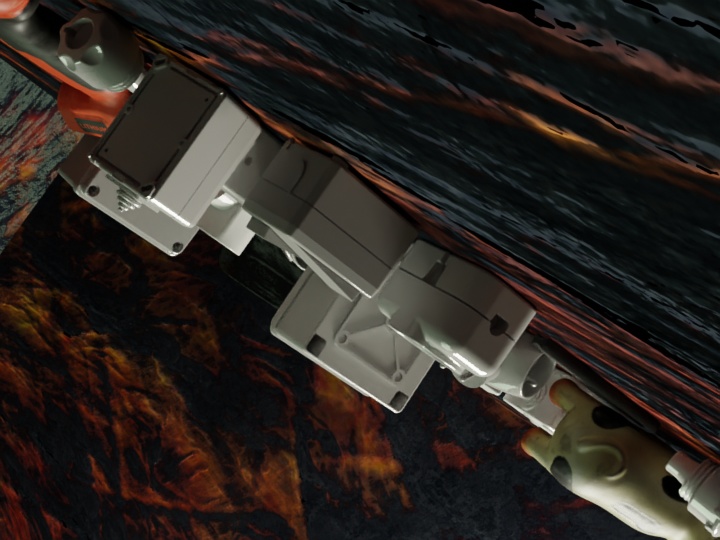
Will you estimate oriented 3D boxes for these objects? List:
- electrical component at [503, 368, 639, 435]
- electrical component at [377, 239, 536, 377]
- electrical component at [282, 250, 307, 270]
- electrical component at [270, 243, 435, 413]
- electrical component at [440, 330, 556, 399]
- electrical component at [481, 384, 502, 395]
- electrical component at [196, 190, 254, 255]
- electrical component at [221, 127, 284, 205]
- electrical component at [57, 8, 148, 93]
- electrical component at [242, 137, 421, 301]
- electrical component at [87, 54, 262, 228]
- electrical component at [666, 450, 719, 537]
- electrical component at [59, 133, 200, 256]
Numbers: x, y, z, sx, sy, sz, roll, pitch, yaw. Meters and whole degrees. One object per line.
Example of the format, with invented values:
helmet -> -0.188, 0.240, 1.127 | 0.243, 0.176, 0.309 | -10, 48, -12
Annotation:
electrical component -> 0.184, 0.126, 0.939 | 0.100, 0.048, 0.100 | 36, 177, -22
electrical component -> 0.057, 0.026, 0.684 | 0.054, 0.059, 0.095 | 37, 176, -32
electrical component -> -0.051, -0.048, 0.797 | 0.077, 0.044, 0.079 | 51, 171, 50
electrical component -> 0.010, 0.029, 0.773 | 0.109, 0.108, 0.056 | 37, 174, -35
electrical component -> 0.092, 0.063, 0.796 | 0.077, 0.043, 0.079 | 33, -143, 33
electrical component -> 0.104, 0.073, 0.982 | 0.077, 0.047, 0.065 | 35, 177, 2
electrical component -> -0.100, -0.062, 0.838 | 0.043, 0.077, 0.079 | 33, 176, 39
electrical component -> -0.048, -0.052, 0.711 | 0.083, 0.047, 0.076 | 37, 176, -30
electrical component -> -0.158, -0.134, 0.682 | 0.043, 0.043, 0.062 | 33, 177, 34
electrical component -> -0.015, -0.025, 0.653 | 0.096, 0.061, 0.062 | 38, 176, -38
electrical component -> -0.116, -0.073, 0.671 | 0.062, 0.096, 0.061 | 33, 176, 29
electrical component -> 0.249, 0.156, 0.770 | 0.062, 0.048, 0.048 | 41, 180, 29
electrical component -> -0.162, -0.085, 0.857 | 0.109, 0.108, 0.056 | 38, 178, -41
